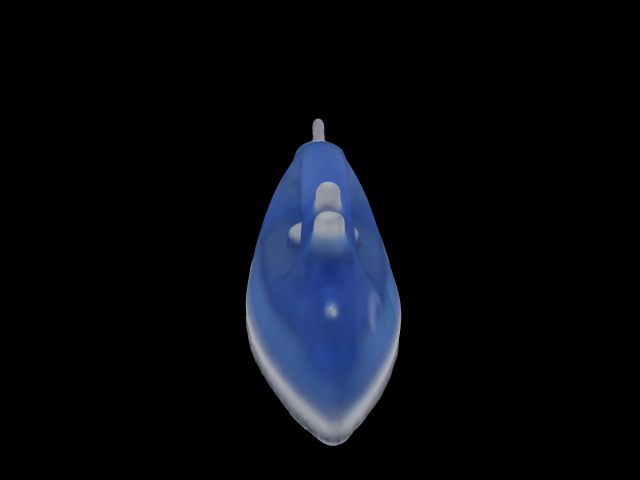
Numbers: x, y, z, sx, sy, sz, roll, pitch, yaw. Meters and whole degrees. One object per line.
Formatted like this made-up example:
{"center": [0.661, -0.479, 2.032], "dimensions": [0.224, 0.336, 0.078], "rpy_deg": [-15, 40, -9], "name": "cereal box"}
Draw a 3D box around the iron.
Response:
{"center": [0.004, 0.001, 0.400], "dimensions": [0.118, 0.141, 0.258], "rpy_deg": [-1, 19, -3], "name": "iron"}
